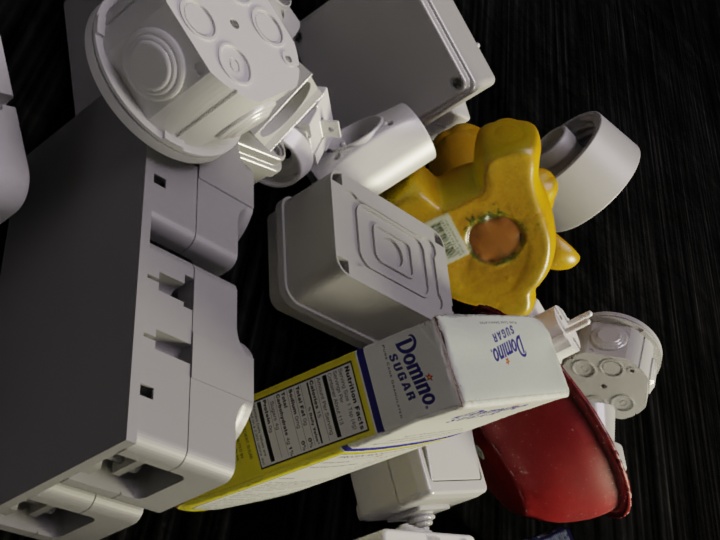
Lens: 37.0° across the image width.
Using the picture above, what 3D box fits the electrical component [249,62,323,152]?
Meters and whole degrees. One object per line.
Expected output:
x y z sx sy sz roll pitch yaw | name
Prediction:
-0.058 -0.100 0.549 0.064 0.042 0.081 44 0 7 | electrical component

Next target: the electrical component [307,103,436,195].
0.001 -0.076 0.722 0.044 0.077 0.079 60 -7 -22 | electrical component

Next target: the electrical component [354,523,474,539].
0.029 0.187 0.575 0.100 0.048 0.099 19 51 -47 | electrical component

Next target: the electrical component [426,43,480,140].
0.068 -0.154 0.862 0.047 0.077 0.065 13 56 -49 | electrical component

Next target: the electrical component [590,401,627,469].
0.178 0.135 0.826 0.045 0.045 0.055 29 45 -40 | electrical component

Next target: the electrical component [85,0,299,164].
-0.069 -0.089 0.447 0.080 0.051 0.080 33 42 -36 | electrical component

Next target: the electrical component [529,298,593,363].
0.137 0.051 0.791 0.047 0.076 0.083 58 22 -5 | electrical component

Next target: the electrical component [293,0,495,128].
0.022 -0.152 0.769 0.108 0.109 0.056 61 30 0 | electrical component

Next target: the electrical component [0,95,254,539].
-0.104 0.014 0.469 0.060 0.105 0.186 30 44 -40 | electrical component

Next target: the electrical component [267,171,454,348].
0.000 0.000 0.670 0.113 0.057 0.078 28 45 -41 | electrical component

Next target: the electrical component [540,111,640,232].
0.187 -0.094 0.959 0.060 0.108 0.108 43 36 -17 | electrical component

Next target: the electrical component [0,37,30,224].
-0.188 -0.065 0.461 0.059 0.054 0.095 7 60 -52 | electrical component

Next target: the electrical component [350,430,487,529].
0.032 0.105 0.631 0.062 0.061 0.096 12 57 -50 | electrical component

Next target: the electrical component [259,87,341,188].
-0.047 -0.085 0.673 0.048 0.066 0.055 80 24 -43 | electrical component

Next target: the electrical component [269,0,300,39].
-0.066 -0.171 0.720 0.079 0.044 0.077 51 26 -37 | electrical component

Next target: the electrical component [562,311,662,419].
0.201 0.077 0.870 0.080 0.080 0.051 49 39 -19 | electrical component

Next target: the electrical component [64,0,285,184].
-0.104 -0.105 0.606 0.109 0.056 0.108 17 53 -48 | electrical component
